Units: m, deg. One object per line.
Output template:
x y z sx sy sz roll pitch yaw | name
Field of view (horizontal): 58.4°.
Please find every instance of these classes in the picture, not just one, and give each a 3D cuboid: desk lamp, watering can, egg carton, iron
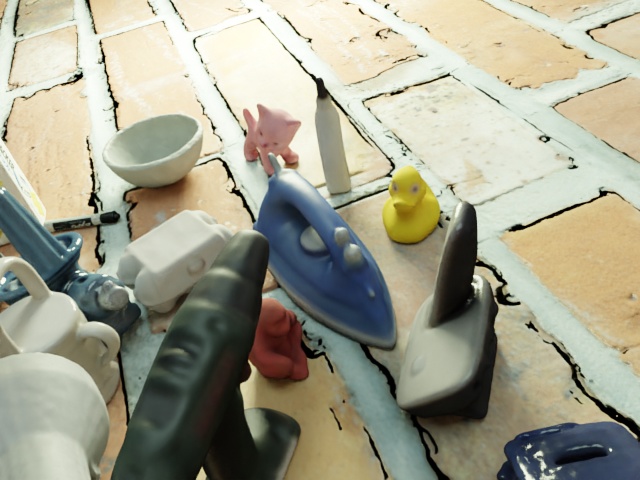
-0.181 0.211 0.431 0.118 0.214 0.202 -34 45 -22 | desk lamp
-0.302 0.104 0.597 0.173 0.194 0.100 -20 42 -8 | watering can
-0.183 0.025 0.748 0.150 0.069 0.107 -37 46 -25 | egg carton
0.006 0.002 0.671 0.119 0.142 0.257 -28 43 -17 | iron

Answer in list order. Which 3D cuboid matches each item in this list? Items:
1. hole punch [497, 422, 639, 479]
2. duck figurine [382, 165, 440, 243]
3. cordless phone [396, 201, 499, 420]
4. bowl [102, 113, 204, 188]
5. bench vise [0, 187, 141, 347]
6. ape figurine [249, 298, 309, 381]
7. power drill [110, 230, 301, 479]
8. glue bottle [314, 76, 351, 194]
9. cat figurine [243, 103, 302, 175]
0.204 0.189 0.451 0.108 0.091 0.101 -12 41 1 | hole punch
0.118 -0.059 0.753 0.077 0.086 0.104 5 44 19 | duck figurine
0.118 0.068 0.536 0.094 0.185 0.147 3 44 17 | cordless phone
-0.265 -0.137 0.946 0.167 0.075 0.167 -7 41 7 | bowl
-0.310 0.018 0.674 0.207 0.220 0.121 0 43 15 | bench vise
-0.049 0.100 0.613 0.076 0.092 0.078 11 47 25 | ape figurine
-0.080 0.135 0.494 0.075 0.209 0.230 5 44 20 | power drill
0.014 -0.154 0.819 0.037 0.173 0.078 -8 41 5 | glue bottle
-0.081 -0.172 0.906 0.067 0.118 0.127 -35 46 -23 | cat figurine
